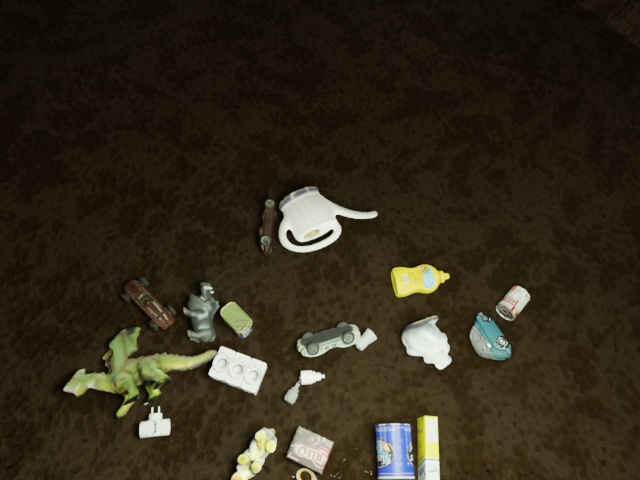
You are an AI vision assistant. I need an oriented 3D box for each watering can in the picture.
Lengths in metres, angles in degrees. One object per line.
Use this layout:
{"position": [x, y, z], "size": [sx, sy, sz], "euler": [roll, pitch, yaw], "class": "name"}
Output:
{"position": [0.005, -0.089, 1.778], "size": [0.350, 0.102, 0.227], "euler": [-24, 68, -16], "class": "watering can"}

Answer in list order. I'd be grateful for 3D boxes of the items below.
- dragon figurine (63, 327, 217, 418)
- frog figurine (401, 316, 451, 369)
{"position": [-0.535, 0.356, 1.514], "size": [0.414, 0.119, 0.246], "euler": [-28, 62, -21], "class": "dragon figurine"}
{"position": [0.332, 0.329, 1.599], "size": [0.136, 0.122, 0.161], "euler": [-24, 75, 20], "class": "frog figurine"}
